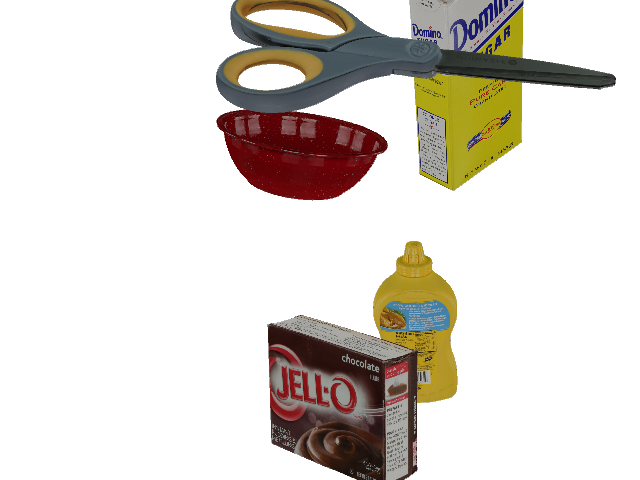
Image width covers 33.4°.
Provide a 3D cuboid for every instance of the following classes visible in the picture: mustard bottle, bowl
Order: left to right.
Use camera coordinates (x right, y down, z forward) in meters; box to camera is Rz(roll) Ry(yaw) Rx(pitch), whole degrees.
[{"bbox_3d":[-0.020,-0.078,1.003,0.162,0.055,0.162,8,19,-3],"label":"bowl"},{"bbox_3d":[0.109,0.092,1.228,0.096,0.192,0.058,-1,23,5],"label":"mustard bottle"}]

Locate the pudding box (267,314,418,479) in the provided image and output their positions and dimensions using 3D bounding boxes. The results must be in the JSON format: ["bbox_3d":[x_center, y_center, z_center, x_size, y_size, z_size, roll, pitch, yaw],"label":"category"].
[{"bbox_3d":[0.014,0.106,0.720,0.114,0.090,0.039,11,19,42],"label":"pudding box"}]

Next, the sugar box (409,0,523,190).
[{"bbox_3d":[0.120,-0.137,0.854,0.093,0.176,0.048,-35,49,-28],"label":"sugar box"}]

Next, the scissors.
[{"bbox_3d":[0.035,-0.082,0.533,0.202,0.096,0.016,21,-37,21],"label":"scissors"}]
